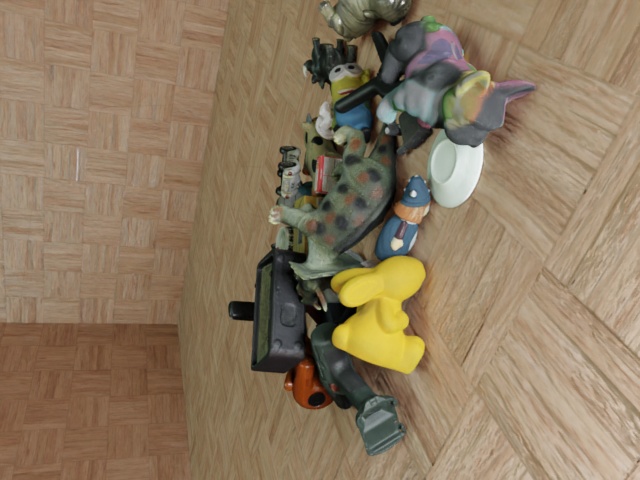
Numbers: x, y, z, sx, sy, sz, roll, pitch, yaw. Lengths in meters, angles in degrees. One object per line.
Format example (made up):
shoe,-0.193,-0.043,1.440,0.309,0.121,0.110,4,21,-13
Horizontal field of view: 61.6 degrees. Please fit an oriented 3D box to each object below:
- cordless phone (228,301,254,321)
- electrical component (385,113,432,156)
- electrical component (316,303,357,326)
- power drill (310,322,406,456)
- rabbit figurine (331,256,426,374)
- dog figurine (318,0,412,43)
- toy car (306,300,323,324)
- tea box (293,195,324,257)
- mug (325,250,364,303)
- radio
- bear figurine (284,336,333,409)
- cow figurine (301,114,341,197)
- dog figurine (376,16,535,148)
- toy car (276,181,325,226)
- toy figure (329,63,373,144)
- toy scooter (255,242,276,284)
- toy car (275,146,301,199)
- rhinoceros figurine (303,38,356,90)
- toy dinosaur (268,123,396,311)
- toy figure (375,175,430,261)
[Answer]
cordless phone,-0.131,0.209,1.314,0.088,0.184,0.146,-46,44,52
electrical component,0.144,-0.193,0.875,0.102,0.045,0.078,144,128,-63
electrical component,0.044,0.147,1.028,0.048,0.075,0.119,-109,27,-44
power drill,0.061,0.263,0.921,0.207,0.086,0.231,-128,18,-57
rabbit figurine,0.094,0.099,0.843,0.173,0.162,0.122,-64,12,7
dog figurine,0.092,-0.420,1.002,0.191,0.121,0.172,54,172,35
toy car,-0.004,0.144,1.180,0.202,0.053,0.089,-141,47,-60
tea box,-0.002,-0.003,1.143,0.068,0.098,0.169,164,111,-67
mug,0.030,0.085,1.045,0.081,0.109,0.107,-119,25,-43
radio,-0.081,0.138,1.062,0.131,0.073,0.229,136,138,-58
bear figurine,-0.022,0.254,1.126,0.196,0.120,0.131,-116,40,-61
cow figurine,0.002,-0.195,1.185,0.195,0.085,0.127,-109,25,-50
dog figurine,0.179,-0.218,0.718,0.219,0.108,0.191,14,97,64
toy car,-0.054,-0.079,1.282,0.161,0.103,0.109,147,126,-61
toy figure,0.059,-0.265,1.060,0.089,0.082,0.180,121,143,-62
toy scooter,-0.088,0.071,1.295,0.075,0.135,0.183,-179,94,-70
toy car,-0.069,-0.157,1.219,0.202,0.056,0.073,-96,13,-63
rhinoceros figurine,0.019,-0.395,1.208,0.190,0.073,0.112,-135,41,-60
toy dinosaur,0.056,-0.062,0.927,0.192,0.131,0.404,39,96,27
toy figure,0.135,-0.033,0.854,0.154,0.058,0.064,-66,34,31
